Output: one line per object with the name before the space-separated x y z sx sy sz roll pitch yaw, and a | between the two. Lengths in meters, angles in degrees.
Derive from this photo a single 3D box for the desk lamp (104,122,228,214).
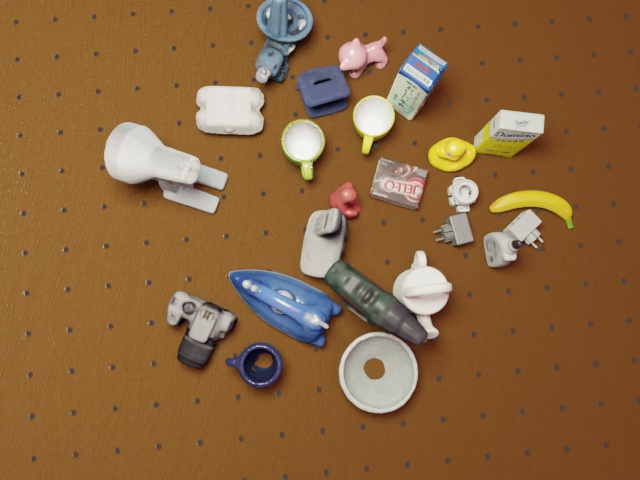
desk lamp | -0.311 -0.148 1.180 0.203 0.213 0.118 18 84 0

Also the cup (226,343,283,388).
cup | -0.136 0.259 1.207 0.117 0.095 0.092 4 85 -1

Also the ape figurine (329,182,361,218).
ape figurine | 0.058 -0.090 1.246 0.076 0.092 0.078 12 84 0

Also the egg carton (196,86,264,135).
egg carton | -0.198 -0.286 1.268 0.150 0.069 0.107 0 85 -2

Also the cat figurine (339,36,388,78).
cat figurine | 0.092 -0.412 1.264 0.128 0.117 0.067 -25 86 -4

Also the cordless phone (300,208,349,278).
cordless phone | 0.011 0.004 1.189 0.094 0.185 0.148 9 85 0

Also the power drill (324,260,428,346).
power drill | 0.109 0.129 1.169 0.229 0.208 0.076 37 85 2

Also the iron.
iron | -0.086 0.127 1.197 0.258 0.141 0.119 26 85 1

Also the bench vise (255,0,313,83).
bench vise | -0.077 -0.441 1.210 0.121 0.219 0.207 3 85 -1

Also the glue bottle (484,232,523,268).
glue bottle | 0.390 0.017 1.205 0.037 0.173 0.078 -6 85 -2

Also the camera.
camera | -0.264 0.193 1.206 0.143 0.101 0.137 23 85 1

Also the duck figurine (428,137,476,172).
duck figurine | 0.298 -0.196 1.266 0.104 0.086 0.077 -3 85 -2

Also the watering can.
watering can | 0.217 0.112 1.181 0.101 0.194 0.173 -26 86 -3

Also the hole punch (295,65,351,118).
hole punch | 0.005 -0.336 1.267 0.108 0.091 0.101 -17 85 -3

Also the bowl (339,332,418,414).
bowl | 0.121 0.279 1.223 0.167 0.074 0.167 0 85 -2
